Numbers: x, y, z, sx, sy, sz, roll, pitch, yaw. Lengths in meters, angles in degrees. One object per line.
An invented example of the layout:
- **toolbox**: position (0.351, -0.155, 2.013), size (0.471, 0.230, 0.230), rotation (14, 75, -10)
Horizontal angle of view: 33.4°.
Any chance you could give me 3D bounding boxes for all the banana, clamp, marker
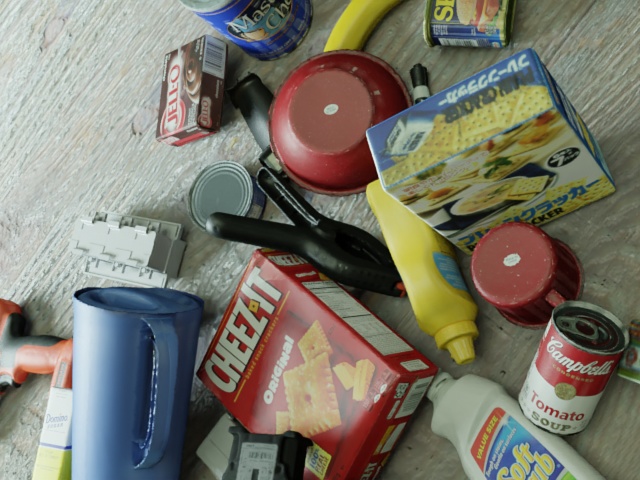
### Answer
- **banana**: position (0.051, -0.232, 1.167), size (0.198, 0.037, 0.070), rotation (-48, 60, 8)
- **clamp**: position (-0.007, 0.001, 1.075), size (0.210, 0.164, 0.036), rotation (31, 118, 11)
- **marker**: position (0.109, -0.129, 1.117), size (0.020, 0.020, 0.121), rotation (-14, 70, 24)

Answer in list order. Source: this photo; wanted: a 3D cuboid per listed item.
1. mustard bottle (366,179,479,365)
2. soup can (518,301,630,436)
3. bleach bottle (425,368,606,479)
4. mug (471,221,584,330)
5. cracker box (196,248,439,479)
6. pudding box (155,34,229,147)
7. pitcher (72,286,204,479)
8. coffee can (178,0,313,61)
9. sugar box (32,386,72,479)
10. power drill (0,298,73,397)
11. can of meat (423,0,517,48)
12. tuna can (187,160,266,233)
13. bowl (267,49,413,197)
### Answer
- **mustard bottle**: position (0.107, 0.031, 1.028), size (0.058, 0.096, 0.192), rotation (-28, 65, 17)
- **soup can**: position (0.220, 0.113, 0.935), size (0.069, 0.068, 0.102), rotation (38, 132, 31)
- **bleach bottle**: position (0.179, 0.212, 0.959), size (0.102, 0.068, 0.251), rotation (-50, 58, 4)
- **mug**: position (0.197, 0.038, 0.986), size (0.093, 0.081, 0.117), rotation (-48, 60, 8)
- **cracker box**: position (-0.011, 0.131, 1.051), size (0.214, 0.071, 0.164), rotation (39, 113, 31)
- **pudding box**: position (-0.149, -0.172, 1.240), size (0.090, 0.039, 0.113), rotation (-11, 67, 49)
- **pitcher**: position (-0.191, 0.173, 1.095), size (0.145, 0.149, 0.243), rotation (8, 99, 17)
- **coffee can**: position (-0.084, -0.274, 1.191), size (0.103, 0.140, 0.103), rotation (-8, 72, 26)
- **sugar box**: position (-0.268, 0.254, 1.166), size (0.048, 0.093, 0.176), rotation (6, 79, 28)
- **power drill**: position (-0.351, 0.169, 1.256), size (0.188, 0.057, 0.184), rotation (9, 80, 30)
- **can of meat**: position (0.157, -0.249, 1.098), size (0.084, 0.057, 0.102), rotation (6, 82, 18)
- **tuna can**: position (-0.104, -0.045, 1.198), size (0.086, 0.033, 0.086), rotation (-8, 72, 26)
- **bowl**: position (0.016, -0.129, 1.121), size (0.162, 0.055, 0.162), rotation (-1, 83, 12)
